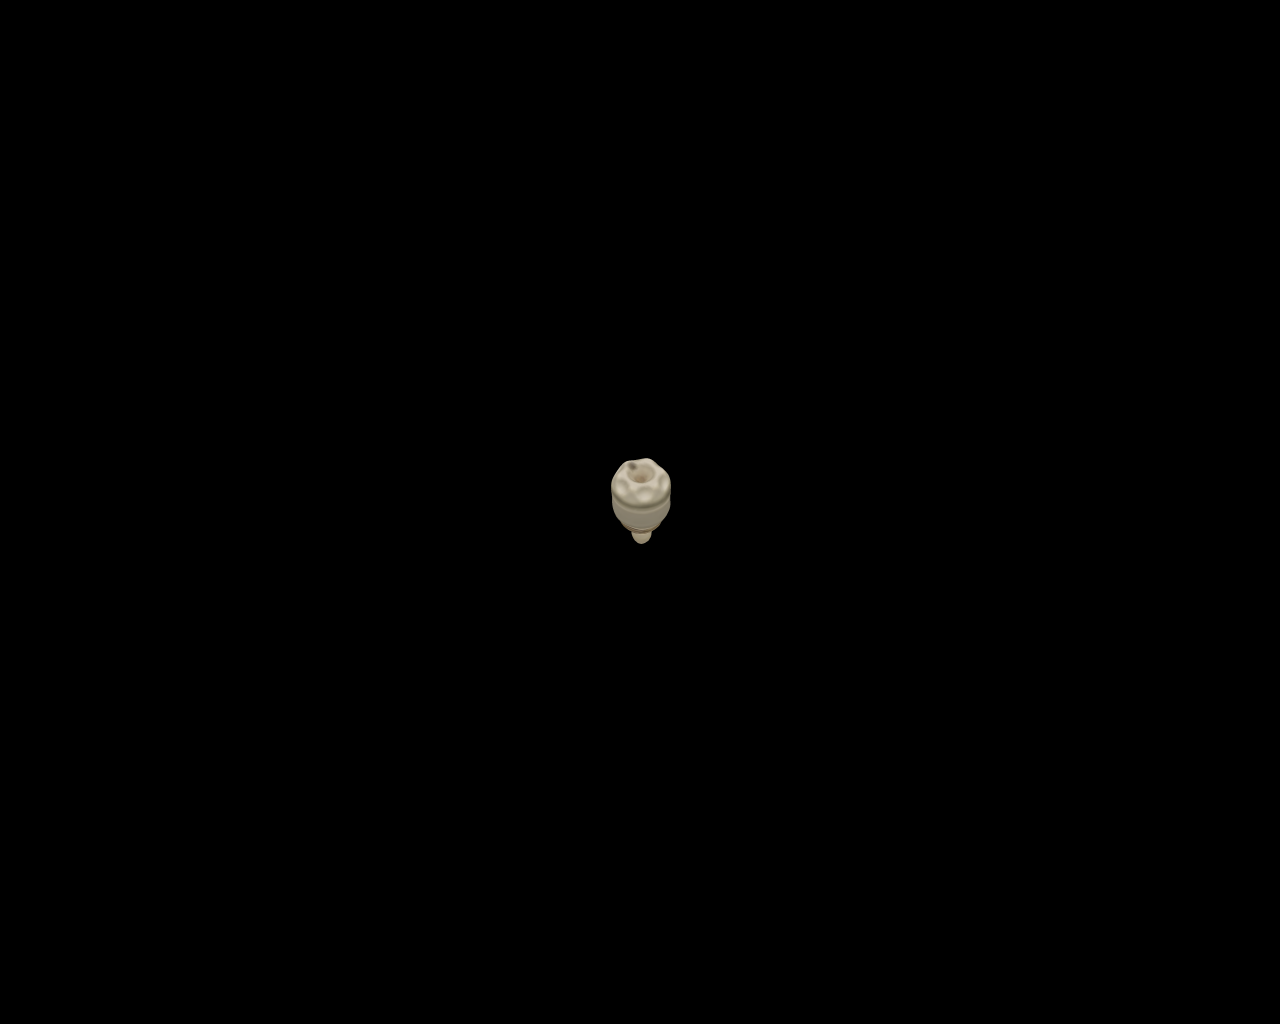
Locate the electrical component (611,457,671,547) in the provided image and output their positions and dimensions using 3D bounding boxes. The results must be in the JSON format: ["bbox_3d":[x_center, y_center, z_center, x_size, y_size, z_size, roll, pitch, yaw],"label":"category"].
[{"bbox_3d":[0.001,-0.003,0.650,0.035,0.035,0.061,0,-42,0],"label":"electrical component"}]
